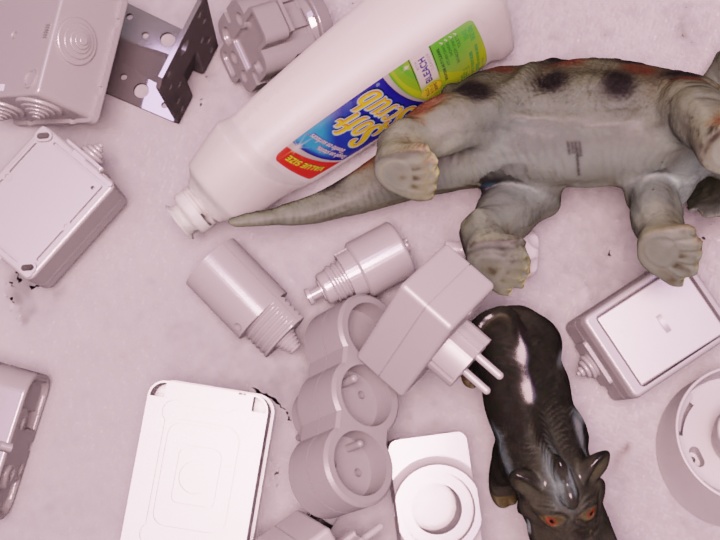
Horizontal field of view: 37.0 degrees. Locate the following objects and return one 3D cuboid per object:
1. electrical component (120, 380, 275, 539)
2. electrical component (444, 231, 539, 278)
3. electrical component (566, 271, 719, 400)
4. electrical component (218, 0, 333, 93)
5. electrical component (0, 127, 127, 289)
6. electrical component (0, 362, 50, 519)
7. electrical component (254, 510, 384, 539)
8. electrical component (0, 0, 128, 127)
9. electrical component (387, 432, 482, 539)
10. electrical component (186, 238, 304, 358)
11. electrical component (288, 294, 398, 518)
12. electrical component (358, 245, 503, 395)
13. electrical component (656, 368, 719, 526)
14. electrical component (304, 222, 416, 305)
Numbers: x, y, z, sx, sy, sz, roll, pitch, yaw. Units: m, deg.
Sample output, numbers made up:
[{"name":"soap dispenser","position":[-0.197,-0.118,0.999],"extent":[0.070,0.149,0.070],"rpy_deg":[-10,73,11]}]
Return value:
[{"name":"electrical component","position":[-0.101,0.129,0.677],"extent":[0.078,0.057,0.113],"rpy_deg":[9,81,0]},{"name":"electrical component","position":[0.087,-0.012,0.716],"extent":[0.061,0.035,0.035],"rpy_deg":[4,81,1]},{"name":"electrical component","position":[0.182,0.041,0.697],"extent":[0.096,0.061,0.061],"rpy_deg":[-32,84,-6]},{"name":"electrical component","position":[-0.054,-0.156,0.716],"extent":[0.057,0.078,0.058],"rpy_deg":[-24,88,-25]},{"name":"electrical component","position":[-0.198,-0.043,0.698],"extent":[0.062,0.061,0.096],"rpy_deg":[40,82,4]},{"name":"electrical component","position":[-0.242,0.104,0.678],"extent":[0.059,0.053,0.095],"rpy_deg":[16,81,1]},{"name":"electrical component","position":[-0.011,0.186,0.665],"extent":[0.076,0.047,0.083],"rpy_deg":[-32,106,-22]},{"name":"electrical component","position":[-0.205,-0.143,0.697],"extent":[0.100,0.048,0.099],"rpy_deg":[5,79,39]},{"name":"electrical component","position":[0.047,0.149,0.679],"extent":[0.050,0.055,0.089],"rpy_deg":[-7,82,-3]},{"name":"electrical component","position":[-0.070,0.023,0.701],"extent":[0.043,0.043,0.081],"rpy_deg":[-44,85,-7]},{"name":"electrical component","position":[-0.018,0.089,0.681],"extent":[0.052,0.074,0.138],"rpy_deg":[25,55,-30]},{"name":"electrical component","position":[0.052,0.043,0.634],"extent":[0.076,0.083,0.047],"rpy_deg":[41,52,10]},{"name":"electrical component","position":[0.246,0.113,0.699],"extent":[0.099,0.064,0.099],"rpy_deg":[-1,68,3]},{"name":"electrical component","position":[0.000,0.000,0.708],"extent":[0.078,0.040,0.040],"rpy_deg":[-28,83,-6]}]
